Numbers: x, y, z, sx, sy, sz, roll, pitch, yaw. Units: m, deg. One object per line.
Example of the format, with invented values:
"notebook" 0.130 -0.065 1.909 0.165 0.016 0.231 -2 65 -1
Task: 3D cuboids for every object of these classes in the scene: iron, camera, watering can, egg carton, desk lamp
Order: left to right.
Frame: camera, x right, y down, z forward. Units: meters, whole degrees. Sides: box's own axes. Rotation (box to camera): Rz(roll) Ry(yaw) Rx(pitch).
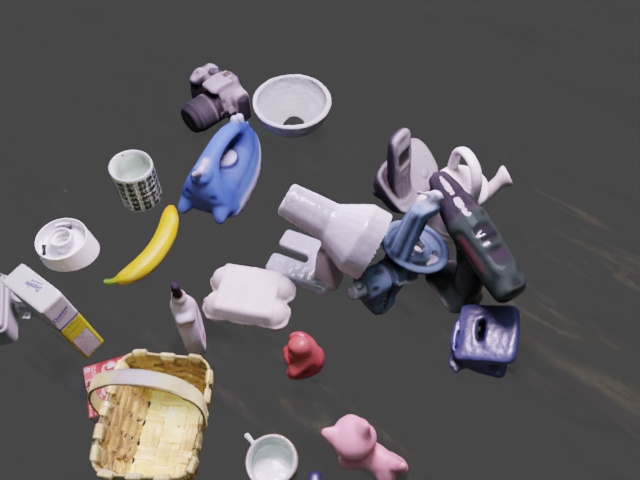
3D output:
"camera" -0.240 -0.305 1.230 0.143 0.101 0.137 39 64 23
"iron" -0.183 -0.163 1.110 0.118 0.141 0.258 16 57 10
"egg carton" -0.119 0.099 0.977 0.150 0.069 0.107 8 56 5
"desk lamp" 0.009 0.003 0.957 0.203 0.214 0.118 20 58 12
"watering can" 0.259 -0.092 1.036 0.173 0.194 0.100 -32 62 -20

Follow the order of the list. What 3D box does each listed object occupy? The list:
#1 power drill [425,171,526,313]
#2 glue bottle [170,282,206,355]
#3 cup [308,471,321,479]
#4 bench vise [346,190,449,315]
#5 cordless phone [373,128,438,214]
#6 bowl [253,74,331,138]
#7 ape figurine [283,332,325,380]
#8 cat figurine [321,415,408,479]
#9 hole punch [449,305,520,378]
"power drill" 0.238 0.024 0.949 0.076 0.208 0.229 -25 60 -16
"glue bottle" -0.212 0.115 0.903 0.037 0.173 0.078 -15 57 -10
"cup" -0.014 0.381 0.772 0.091 0.095 0.118 6 56 3
"bench vise" 0.141 0.026 0.939 0.121 0.220 0.208 28 60 18
"cordless phone" 0.169 -0.153 1.082 0.094 0.185 0.148 30 61 19
"bowl" -0.059 -0.274 1.228 0.167 0.075 0.167 0 56 0
"ape figurine" -0.030 0.180 0.910 0.076 0.092 0.078 18 58 12
"cat figurine" 0.067 0.298 0.816 0.127 0.118 0.067 28 60 18
"hole punch" 0.265 0.159 0.929 0.101 0.091 0.109 13 57 8
